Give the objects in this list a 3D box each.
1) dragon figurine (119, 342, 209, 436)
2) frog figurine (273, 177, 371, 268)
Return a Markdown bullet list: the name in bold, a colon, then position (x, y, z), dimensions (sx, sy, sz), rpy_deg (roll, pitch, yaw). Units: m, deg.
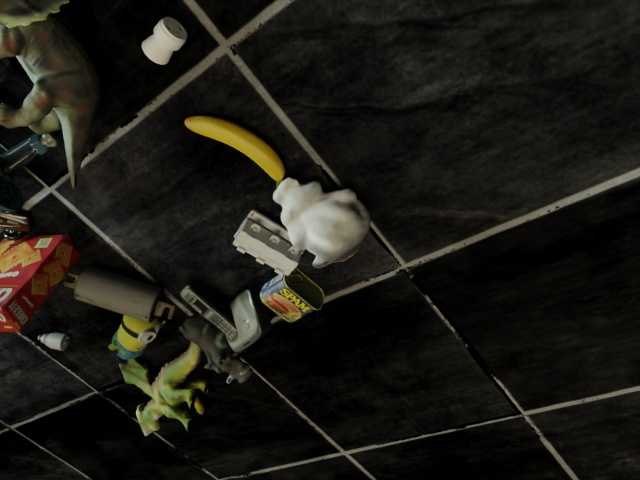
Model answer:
- **dragon figurine**: position (-0.399, 0.348, 1.275), dimensions (0.243, 0.124, 0.402), rpy_deg (17, 120, 10)
- **frog figurine**: position (0.003, -0.043, 0.858), dimensions (0.137, 0.124, 0.158), rpy_deg (-36, 107, -2)
